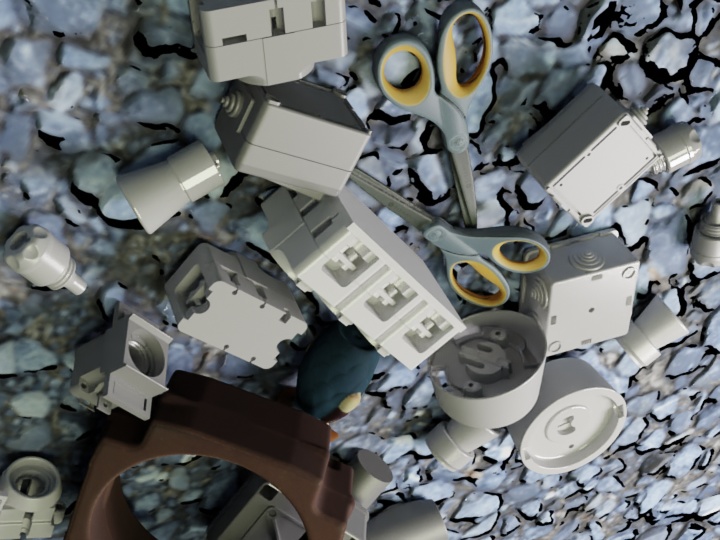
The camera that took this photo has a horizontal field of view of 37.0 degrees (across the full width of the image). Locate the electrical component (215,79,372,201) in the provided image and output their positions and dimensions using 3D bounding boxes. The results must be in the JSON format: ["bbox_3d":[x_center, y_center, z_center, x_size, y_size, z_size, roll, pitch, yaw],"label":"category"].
[{"bbox_3d":[-0.053,-0.092,0.713,0.096,0.061,0.061,13,120,-32],"label":"electrical component"}]

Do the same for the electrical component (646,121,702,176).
[{"bbox_3d":[0.242,-0.093,0.865,0.061,0.035,0.035,-27,132,1],"label":"electrical component"}]

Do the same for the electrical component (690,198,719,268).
[{"bbox_3d":[0.310,-0.034,0.943,0.035,0.035,0.061,-13,128,-15],"label":"electrical component"}]

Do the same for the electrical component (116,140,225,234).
[{"bbox_3d":[-0.125,-0.059,0.723,0.065,0.044,0.044,-30,133,-6],"label":"electrical component"}]

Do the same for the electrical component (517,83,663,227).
[{"bbox_3d":[0.177,-0.094,0.816,0.096,0.061,0.062,-44,131,13],"label":"electrical component"}]

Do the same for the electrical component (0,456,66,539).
[{"bbox_3d":[-0.262,0.180,0.847,0.066,0.048,0.055,4,132,-27],"label":"electrical component"}]

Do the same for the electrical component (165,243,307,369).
[{"bbox_3d":[-0.092,0.024,0.792,0.089,0.055,0.050,30,110,-38],"label":"electrical component"}]

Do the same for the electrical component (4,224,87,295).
[{"bbox_3d":[-0.211,-0.003,0.732,0.035,0.035,0.061,-37,134,6],"label":"electrical component"}]

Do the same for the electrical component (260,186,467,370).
[{"bbox_3d":[0.000,0.000,0.792,0.062,0.089,0.150,-40,132,9],"label":"electrical component"}]

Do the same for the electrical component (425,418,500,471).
[{"bbox_3d":[0.094,0.151,0.985,0.055,0.045,0.045,-44,131,13],"label":"electrical component"}]

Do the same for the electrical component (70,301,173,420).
[{"bbox_3d":[-0.175,0.070,0.783,0.064,0.081,0.042,-24,136,26],"label":"electrical component"}]

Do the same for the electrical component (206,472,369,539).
[{"bbox_3d":[-0.066,0.233,0.943,0.109,0.056,0.108,34,109,-11],"label":"electrical component"}]

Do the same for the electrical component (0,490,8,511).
[{"bbox_3d":[-0.330,0.198,0.818,0.079,0.063,0.121,17,118,-33],"label":"electrical component"}]

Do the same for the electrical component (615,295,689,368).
[{"bbox_3d":[0.267,0.057,0.988,0.055,0.045,0.045,-41,131,10],"label":"electrical component"}]

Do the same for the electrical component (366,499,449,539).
[{"bbox_3d":[0.045,0.270,1.057,0.077,0.044,0.079,-20,132,-9],"label":"electrical component"}]

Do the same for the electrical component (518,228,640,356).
[{"bbox_3d":[0.187,0.021,0.921,0.100,0.048,0.099,-14,130,-14],"label":"electrical component"}]

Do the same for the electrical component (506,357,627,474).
[{"bbox_3d":[0.184,0.130,0.998,0.108,0.060,0.108,-12,130,-15],"label":"electrical component"}]

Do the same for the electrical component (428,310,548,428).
[{"bbox_3d":[0.106,0.081,0.900,0.099,0.099,0.064,-20,138,-9],"label":"electrical component"}]

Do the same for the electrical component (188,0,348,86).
[{"bbox_3d":[-0.057,-0.153,0.671,0.089,0.050,0.055,-14,131,-14],"label":"electrical component"}]
